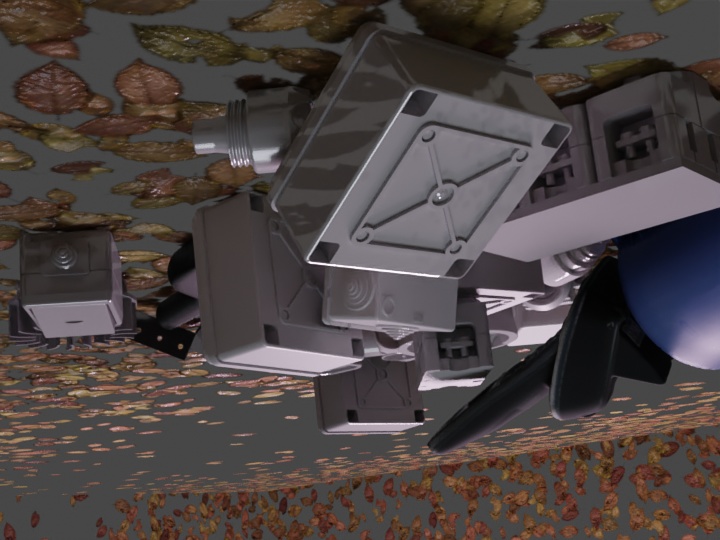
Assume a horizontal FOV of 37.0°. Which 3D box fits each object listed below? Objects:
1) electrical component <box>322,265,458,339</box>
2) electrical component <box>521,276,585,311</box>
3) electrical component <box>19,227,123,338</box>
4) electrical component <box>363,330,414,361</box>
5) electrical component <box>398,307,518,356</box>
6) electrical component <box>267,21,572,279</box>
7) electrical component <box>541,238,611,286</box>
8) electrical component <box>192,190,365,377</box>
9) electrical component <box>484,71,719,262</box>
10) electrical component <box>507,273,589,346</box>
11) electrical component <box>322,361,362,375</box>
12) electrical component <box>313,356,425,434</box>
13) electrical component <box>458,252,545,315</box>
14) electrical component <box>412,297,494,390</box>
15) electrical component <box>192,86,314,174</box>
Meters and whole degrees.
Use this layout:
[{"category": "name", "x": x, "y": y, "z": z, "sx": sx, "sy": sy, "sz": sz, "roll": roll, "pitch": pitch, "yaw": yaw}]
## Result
[{"category": "electrical component", "x": 0.024, "y": -0.003, "z": 0.725, "sx": 0.048, "sy": 0.099, "sz": 0.100, "roll": -1, "pitch": 172, "yaw": 42}, {"category": "electrical component", "x": 0.160, "y": 0.012, "z": 0.933, "sx": 0.066, "sy": 0.048, "sz": 0.055, "roll": -10, "pitch": 172, "yaw": 17}, {"category": "electrical component", "x": -0.203, "y": 0.009, "z": 0.760, "sx": 0.062, "sy": 0.061, "sz": 0.096, "roll": -3, "pitch": 165, "yaw": -8}, {"category": "electrical component", "x": 0.023, "y": 0.069, "z": 1.095, "sx": 0.079, "sy": 0.044, "sz": 0.077, "roll": -8, "pitch": 165, "yaw": 9}, {"category": "electrical component", "x": 0.085, "y": 0.037, "z": 0.968, "sx": 0.108, "sy": 0.060, "sz": 0.108, "roll": -5, "pitch": 165, "yaw": -1}, {"category": "electrical component", "x": 0.028, "y": -0.054, "z": 0.527, "sx": 0.109, "sy": 0.056, "sz": 0.108, "roll": 6, "pitch": 130, "yaw": -39}, {"category": "electrical component", "x": 0.167, "y": -0.014, "z": 0.843, "sx": 0.040, "sy": 0.040, "sz": 0.078, "roll": 2, "pitch": 163, "yaw": -26}, {"category": "electrical component", "x": -0.054, "y": 0.012, "z": 0.731, "sx": 0.056, "sy": 0.108, "sz": 0.109, "roll": -19, "pitch": 160, "yaw": 34}, {"category": "electrical component", "x": 0.132, "y": -0.058, "z": 0.625, "sx": 0.150, "sy": 0.061, "sz": 0.089, "roll": -18, "pitch": 161, "yaw": 39}, {"category": "electrical component", "x": 0.187, "y": 0.037, "z": 1.028, "sx": 0.100, "sy": 0.048, "sz": 0.099, "roll": -5, "pitch": 165, "yaw": -3}, {"category": "electrical component", "x": -0.045, "y": 0.064, "z": 1.025, "sx": 0.054, "sy": 0.059, "sz": 0.095, "roll": -16, "pitch": 162, "yaw": 36}, {"category": "electrical component", "x": 0.007, "y": 0.118, "z": 1.151, "sx": 0.109, "sy": 0.108, "sz": 0.056, "roll": 6, "pitch": 159, "yaw": -36}, {"category": "electrical component", "x": 0.070, "y": 0.004, "z": 0.845, "sx": 0.109, "sy": 0.056, "sz": 0.109, "roll": 4, "pitch": 162, "yaw": -33}, {"category": "electrical component", "x": 0.068, "y": 0.054, "z": 0.809, "sx": 0.050, "sy": 0.055, "sz": 0.089, "roll": -5, "pitch": 165, "yaw": -2}, {"category": "electrical component", "x": -0.054, "y": -0.070, "z": 0.549, "sx": 0.062, "sy": 0.043, "sz": 0.043, "roll": -5, "pitch": 165, "yaw": 2}]
